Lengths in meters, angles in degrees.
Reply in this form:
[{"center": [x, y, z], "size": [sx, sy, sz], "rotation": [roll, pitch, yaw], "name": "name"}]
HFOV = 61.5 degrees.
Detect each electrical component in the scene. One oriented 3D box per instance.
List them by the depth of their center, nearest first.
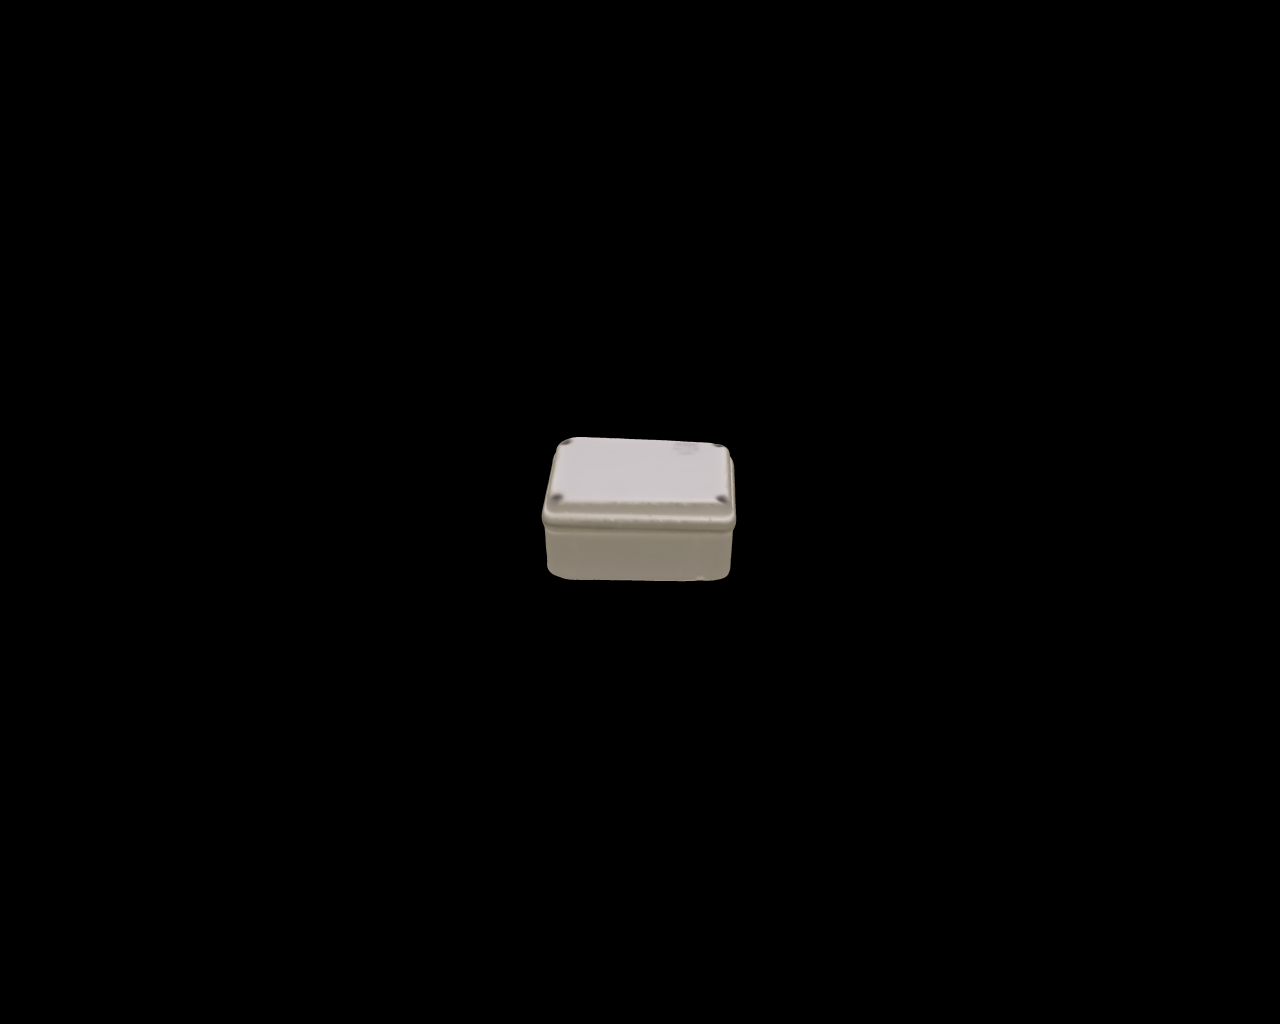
[{"center": [0.001, -0.003, 0.650], "size": [0.113, 0.057, 0.078], "rotation": [2, 36, 2], "name": "electrical component"}]
